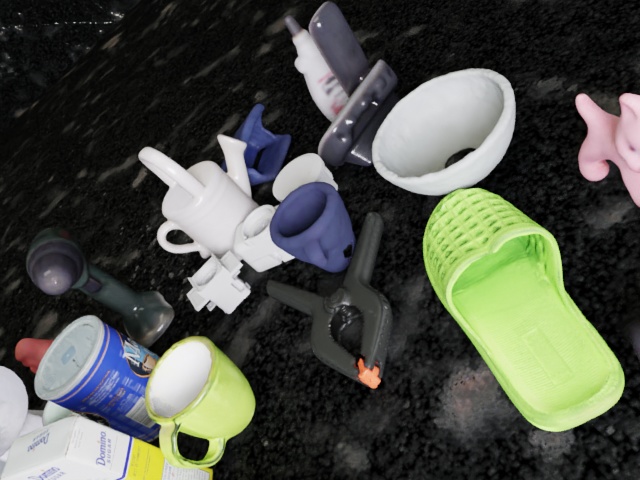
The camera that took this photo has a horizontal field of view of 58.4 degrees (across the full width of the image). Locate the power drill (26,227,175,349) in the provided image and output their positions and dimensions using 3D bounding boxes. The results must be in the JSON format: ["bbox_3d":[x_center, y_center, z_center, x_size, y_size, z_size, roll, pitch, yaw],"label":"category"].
[{"bbox_3d":[-0.304,0.062,0.779,0.076,0.209,0.228,-51,38,-9],"label":"power drill"}]

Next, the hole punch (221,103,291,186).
[{"bbox_3d":[-0.114,-0.143,0.895,0.100,0.091,0.109,-12,48,35],"label":"hole punch"}]

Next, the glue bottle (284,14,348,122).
[{"bbox_3d":[0.001,-0.251,0.824,0.078,0.174,0.037,-39,38,7],"label":"glue bottle"}]

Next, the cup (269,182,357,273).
[{"bbox_3d":[0.006,0.002,0.648,0.091,0.095,0.117,-33,39,14],"label":"cup"}]

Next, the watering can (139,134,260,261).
[{"bbox_3d":[-0.163,-0.066,0.783,0.100,0.195,0.173,-2,54,41],"label":"watering can"}]

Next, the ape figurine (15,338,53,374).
[{"bbox_3d":[-0.419,0.180,0.869,0.077,0.092,0.076,22,71,50],"label":"ape figurine"}]

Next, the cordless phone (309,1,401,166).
[{"bbox_3d":[0.023,-0.197,0.745,0.093,0.186,0.148,13,65,47],"label":"cordless phone"}]

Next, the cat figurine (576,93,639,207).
[{"bbox_3d":[0.267,-0.090,0.480,0.067,0.118,0.127,-43,38,2],"label":"cat figurine"}]

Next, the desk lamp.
[{"bbox_3d":[-0.435,0.237,0.730,0.202,0.214,0.118,-11,49,36],"label":"desk lamp"}]

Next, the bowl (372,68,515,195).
[{"bbox_3d":[0.146,-0.108,0.641,0.167,0.075,0.167,-24,42,24],"label":"bowl"}]

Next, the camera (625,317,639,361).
[{"bbox_3d":[0.270,0.040,0.371,0.136,0.101,0.143,-27,41,21],"label":"camera"}]
